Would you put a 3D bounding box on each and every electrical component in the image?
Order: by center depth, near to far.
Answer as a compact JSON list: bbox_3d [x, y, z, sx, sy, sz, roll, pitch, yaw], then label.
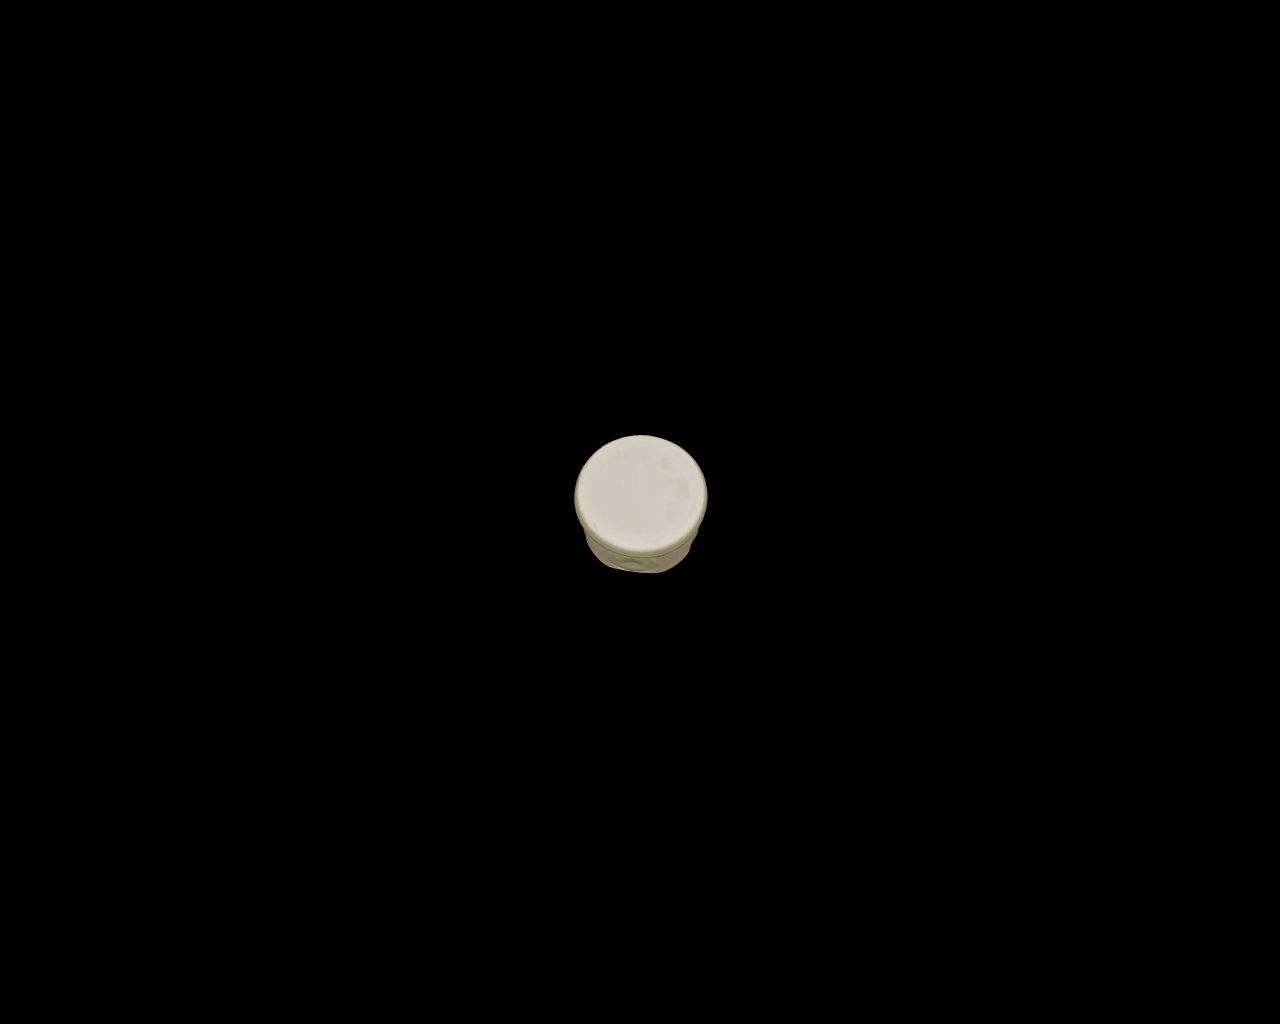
[{"bbox_3d":[0.001,-0.003,0.650,0.080,0.080,0.051,0,-24,0],"label":"electrical component"}]
